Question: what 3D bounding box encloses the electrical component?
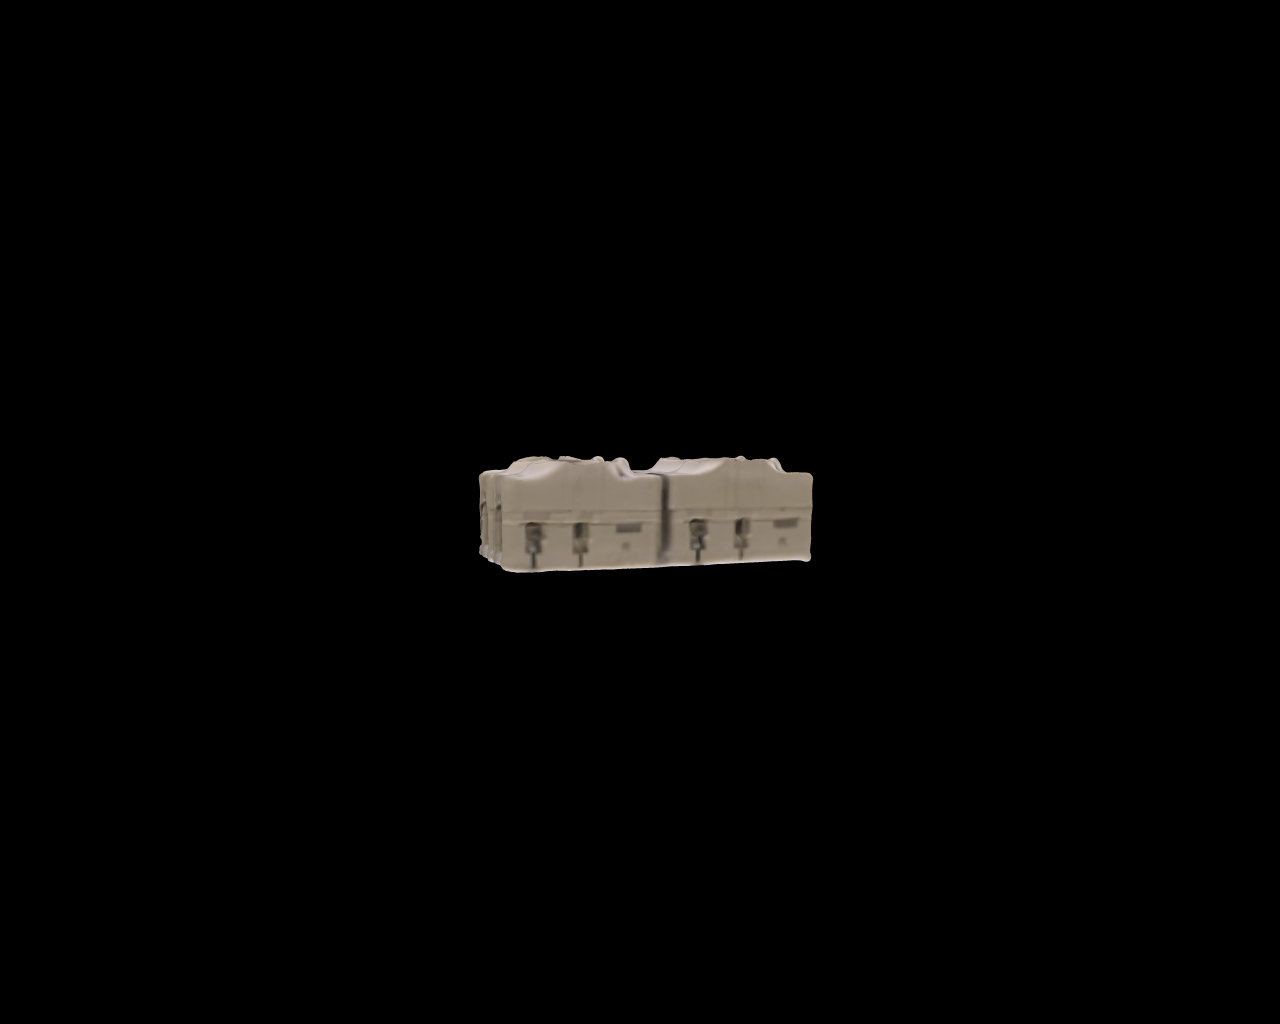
[{"bbox_3d":[0.001,-0.003,0.650,0.186,0.060,0.105,-1,4,-15],"label":"electrical component"}]
